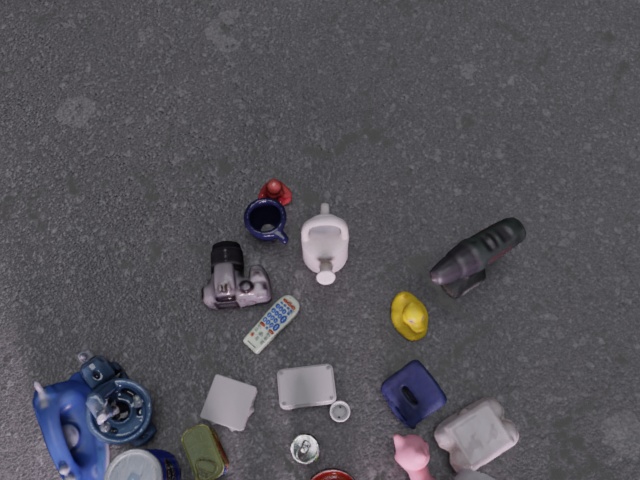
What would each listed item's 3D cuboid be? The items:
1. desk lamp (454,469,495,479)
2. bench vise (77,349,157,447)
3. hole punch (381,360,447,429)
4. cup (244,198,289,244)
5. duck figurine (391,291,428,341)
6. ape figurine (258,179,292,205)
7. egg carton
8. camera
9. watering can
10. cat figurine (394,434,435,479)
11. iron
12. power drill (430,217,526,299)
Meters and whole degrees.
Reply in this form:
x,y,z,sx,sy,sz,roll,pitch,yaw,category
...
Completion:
x,y,z,sx,sy,sz,roll,pitch,yaw,category
0.239,0.507,0.991,0.117,0.213,0.203,36,74,13,desk lamp
-0.408,0.297,1.068,0.207,0.220,0.121,32,73,12,bench vise
0.183,0.306,1.130,0.101,0.091,0.108,-34,73,-11,hole punch
-0.107,-0.026,1.251,0.092,0.095,0.117,-40,74,-13,cup
0.190,0.152,1.189,0.077,0.086,0.104,-17,71,-6,duck figurine
-0.102,-0.106,1.282,0.078,0.092,0.076,0,70,1,ape figurine
0.303,0.378,1.114,0.150,0.069,0.107,-29,72,-10,egg carton
-0.180,0.069,1.214,0.143,0.101,0.137,-6,70,-2,camera
0.013,0.004,1.187,0.101,0.194,0.172,-22,71,-7,watering can
0.181,0.421,1.073,0.067,0.118,0.127,-19,71,-6,cat figurine
-0.476,0.380,1.080,0.119,0.141,0.258,-24,71,-8,iron
0.304,0.047,1.161,0.230,0.208,0.075,-33,73,-11,power drill
